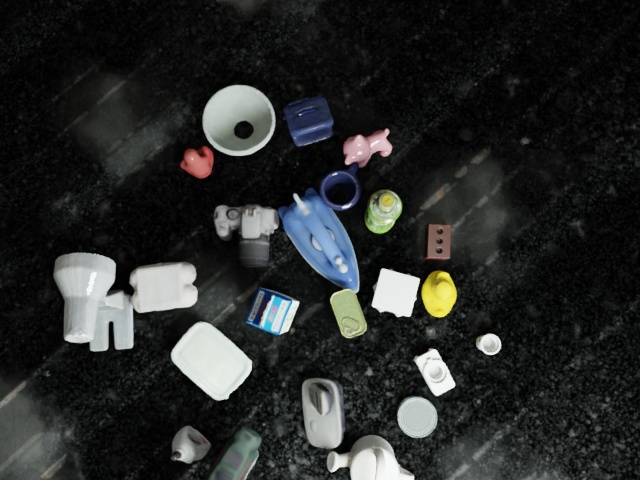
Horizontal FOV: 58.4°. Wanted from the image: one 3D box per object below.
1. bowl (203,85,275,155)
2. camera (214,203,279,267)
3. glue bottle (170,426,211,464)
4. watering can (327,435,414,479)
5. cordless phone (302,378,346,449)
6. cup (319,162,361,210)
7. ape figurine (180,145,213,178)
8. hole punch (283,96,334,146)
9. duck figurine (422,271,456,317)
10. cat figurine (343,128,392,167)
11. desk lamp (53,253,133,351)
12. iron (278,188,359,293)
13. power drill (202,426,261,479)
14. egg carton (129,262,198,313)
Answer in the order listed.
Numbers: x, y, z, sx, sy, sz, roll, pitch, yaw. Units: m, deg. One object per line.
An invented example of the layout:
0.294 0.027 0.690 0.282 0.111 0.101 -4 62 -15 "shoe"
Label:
-0.184 -0.269 1.330 0.167 0.075 0.167 0 83 2 "bowl"
-0.166 -0.009 1.284 0.143 0.101 0.137 0 83 2 "camera"
-0.280 0.436 1.195 0.078 0.173 0.037 34 85 6 "glue bottle"
0.103 0.472 1.170 0.173 0.194 0.101 -9 83 1 "watering can"
0.006 0.365 1.190 0.094 0.185 0.147 -9 83 1 "cordless phone"
0.052 -0.117 1.294 0.091 0.095 0.118 30 85 5 "cup"
-0.285 -0.184 1.313 0.078 0.092 0.076 -15 83 0 "ape figurine"
-0.029 -0.281 1.319 0.108 0.091 0.101 -18 83 -1 "hole punch"
0.267 0.118 1.264 0.077 0.086 0.104 5 83 2 "duck figurine"
0.102 -0.214 1.294 0.128 0.118 0.067 -29 83 -2 "cat figurine"
-0.478 0.137 1.217 0.118 0.213 0.203 -6 83 1 "desk lamp"
0.012 0.004 1.257 0.118 0.141 0.258 -35 83 -3 "iron"
-0.191 0.483 1.169 0.075 0.208 0.230 29 85 5 "power drill"
-0.352 0.105 1.290 0.150 0.069 0.107 -8 83 1 "egg carton"
